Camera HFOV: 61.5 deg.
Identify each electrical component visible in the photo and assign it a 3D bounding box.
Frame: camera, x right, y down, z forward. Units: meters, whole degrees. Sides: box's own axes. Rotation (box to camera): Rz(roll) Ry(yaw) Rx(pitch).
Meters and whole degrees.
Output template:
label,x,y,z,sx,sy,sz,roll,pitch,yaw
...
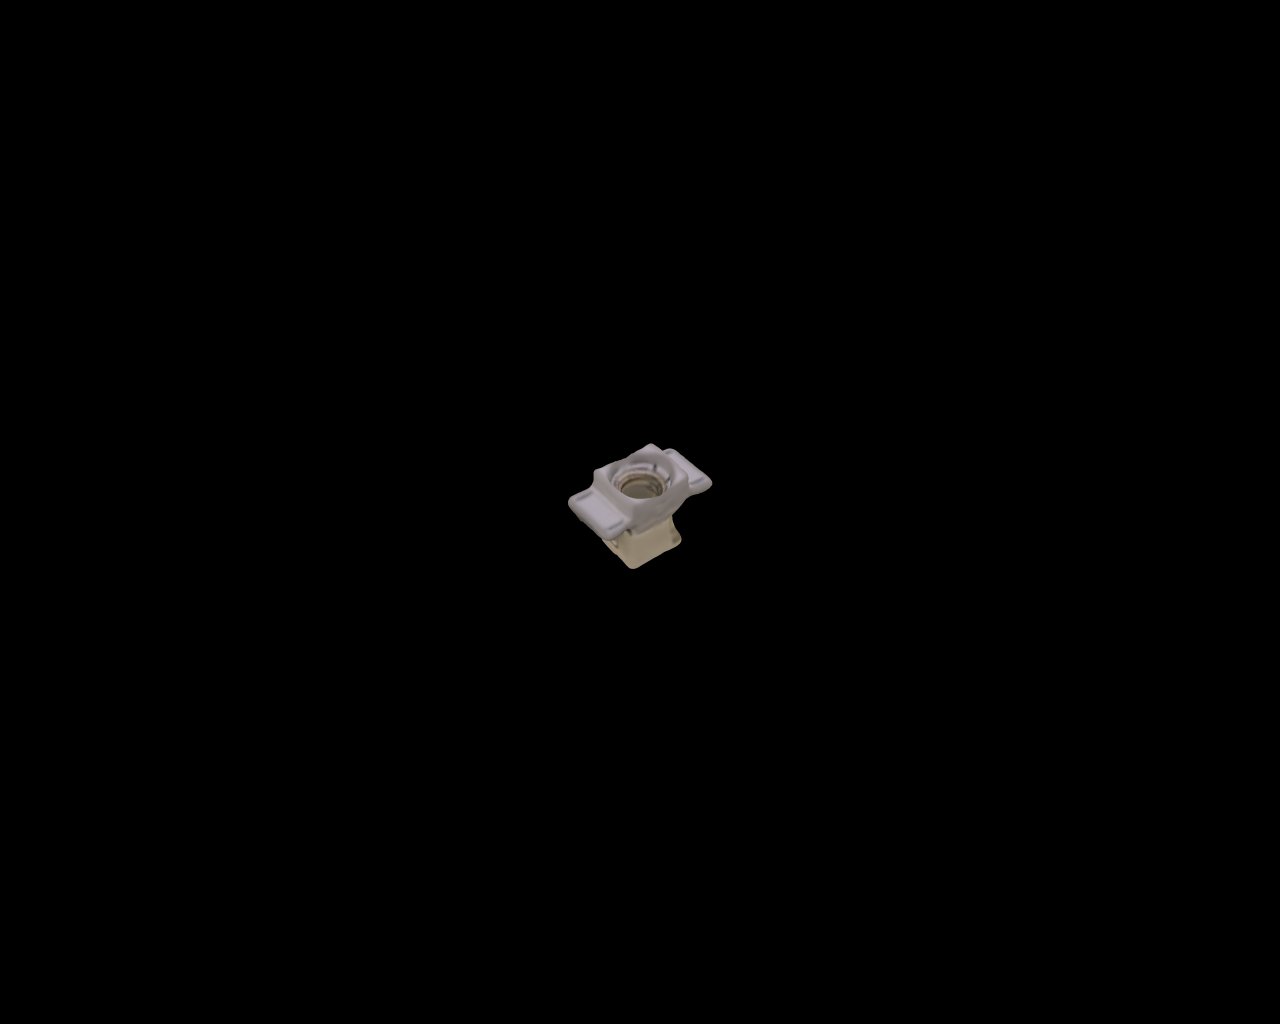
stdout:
label,x,y,z,sx,sy,sz,roll,pitch,yaw
electrical component,0.001,-0.003,0.650,0.081,0.063,0.042,-27,50,-25
